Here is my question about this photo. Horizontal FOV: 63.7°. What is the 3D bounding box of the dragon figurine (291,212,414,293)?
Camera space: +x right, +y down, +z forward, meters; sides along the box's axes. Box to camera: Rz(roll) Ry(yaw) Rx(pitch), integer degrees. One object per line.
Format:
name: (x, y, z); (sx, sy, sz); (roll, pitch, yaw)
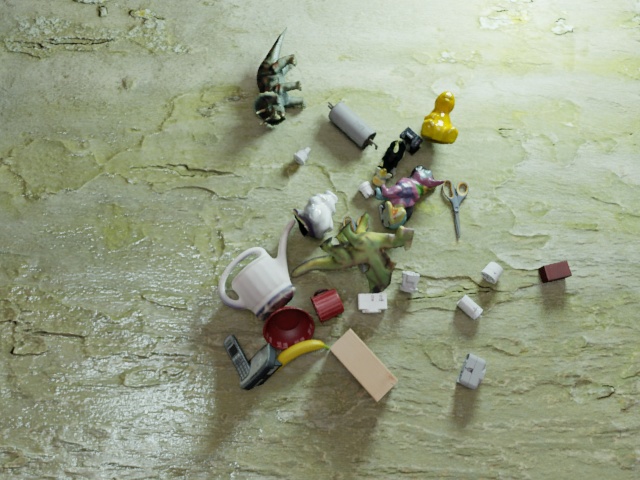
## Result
dragon figurine: (0.124, 0.071, 1.641); (0.406, 0.123, 0.243); (-41, 86, 17)

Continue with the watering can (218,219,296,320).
watering can: (-0.160, 0.106, 1.652); (0.349, 0.103, 0.226); (-40, 77, -7)

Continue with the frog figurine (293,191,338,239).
frog figurine: (0.005, -0.085, 1.695); (0.160, 0.123, 0.136); (-33, 109, -14)
